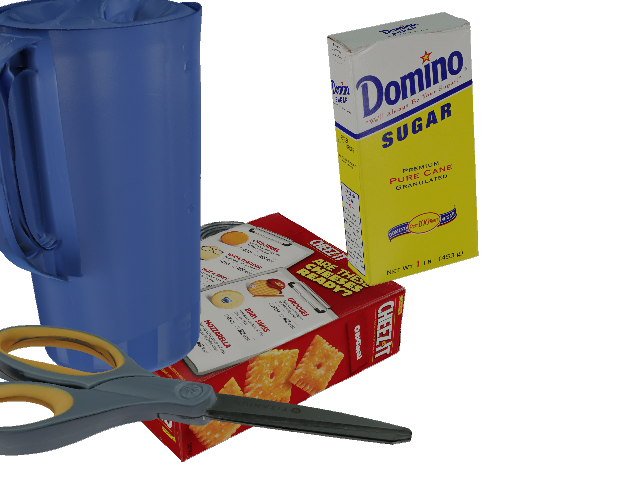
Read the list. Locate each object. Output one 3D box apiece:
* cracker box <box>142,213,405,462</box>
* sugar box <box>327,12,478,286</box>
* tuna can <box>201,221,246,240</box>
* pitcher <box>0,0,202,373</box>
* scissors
[{"bbox_3d":[-0.066,0.066,0.836,0.213,0.072,0.164,-21,37,-35],"label":"cracker box"},{"bbox_3d":[0.061,-0.063,0.750,0.093,0.176,0.048,-15,29,-18],"label":"sugar box"},{"bbox_3d":[-0.086,0.015,1.052,0.086,0.034,0.086,5,27,-3],"label":"tuna can"},{"bbox_3d":[-0.144,-0.034,0.695,0.149,0.243,0.145,-7,22,-16],"label":"pitcher"},{"bbox_3d":[-0.072,0.077,0.454,0.202,0.016,0.096,14,29,24],"label":"scissors"}]
